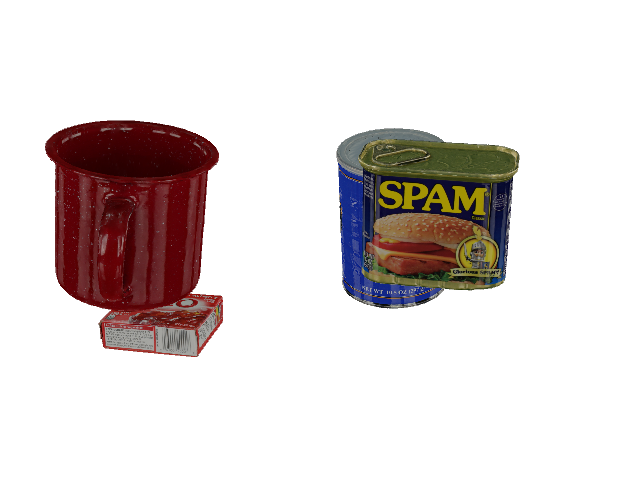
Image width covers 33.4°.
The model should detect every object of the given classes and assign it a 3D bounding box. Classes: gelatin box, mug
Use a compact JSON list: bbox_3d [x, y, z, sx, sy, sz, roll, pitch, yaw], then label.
[{"bbox_3d":[-0.138,0.070,0.932,0.089,0.030,0.073,4,20,12],"label":"gelatin box"},{"bbox_3d":[-0.105,-0.009,0.583,0.093,0.081,0.117,4,24,-6],"label":"mug"}]

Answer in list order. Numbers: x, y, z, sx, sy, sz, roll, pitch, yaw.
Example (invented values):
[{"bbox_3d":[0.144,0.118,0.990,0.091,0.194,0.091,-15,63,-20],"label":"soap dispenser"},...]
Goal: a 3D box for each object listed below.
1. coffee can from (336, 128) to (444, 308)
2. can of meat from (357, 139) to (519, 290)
[{"bbox_3d":[0.069,-0.022,1.006,0.103,0.140,0.103,-2,28,1],"label":"coffee can"},{"bbox_3d":[0.076,-0.017,0.702,0.102,0.084,0.057,5,24,11],"label":"can of meat"}]
